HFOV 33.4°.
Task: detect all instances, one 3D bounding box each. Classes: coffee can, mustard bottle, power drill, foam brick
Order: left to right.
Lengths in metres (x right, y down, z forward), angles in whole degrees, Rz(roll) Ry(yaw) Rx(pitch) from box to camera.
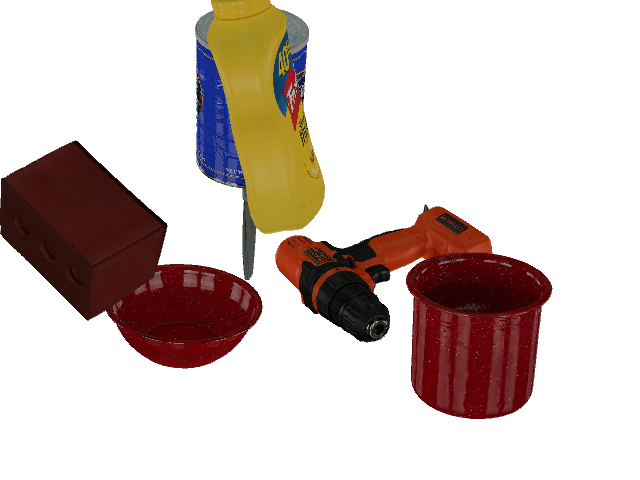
[{"bbox_3d":[-0.132,-0.006,0.592,0.051,0.078,0.053,-36,-21,-37],"label":"foam brick"},{"bbox_3d":[-0.066,-0.135,0.999,0.103,0.140,0.103,3,36,-2],"label":"coffee can"},{"bbox_3d":[-0.042,-0.108,0.778,0.058,0.191,0.096,-7,29,12],"label":"mustard bottle"},{"bbox_3d":[0.070,0.028,1.036,0.187,0.057,0.185,-13,29,-23],"label":"power drill"}]

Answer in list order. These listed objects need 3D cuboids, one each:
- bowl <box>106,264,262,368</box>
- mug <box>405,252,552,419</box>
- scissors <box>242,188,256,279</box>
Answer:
[{"bbox_3d":[-0.142,0.085,1.105,0.162,0.055,0.162,5,27,-3],"label":"bowl"},{"bbox_3d":[0.102,0.058,0.712,0.093,0.081,0.117,2,24,4],"label":"mug"},{"bbox_3d":[-0.061,-0.062,1.197,0.096,0.202,0.016,-12,-8,-13],"label":"scissors"}]
